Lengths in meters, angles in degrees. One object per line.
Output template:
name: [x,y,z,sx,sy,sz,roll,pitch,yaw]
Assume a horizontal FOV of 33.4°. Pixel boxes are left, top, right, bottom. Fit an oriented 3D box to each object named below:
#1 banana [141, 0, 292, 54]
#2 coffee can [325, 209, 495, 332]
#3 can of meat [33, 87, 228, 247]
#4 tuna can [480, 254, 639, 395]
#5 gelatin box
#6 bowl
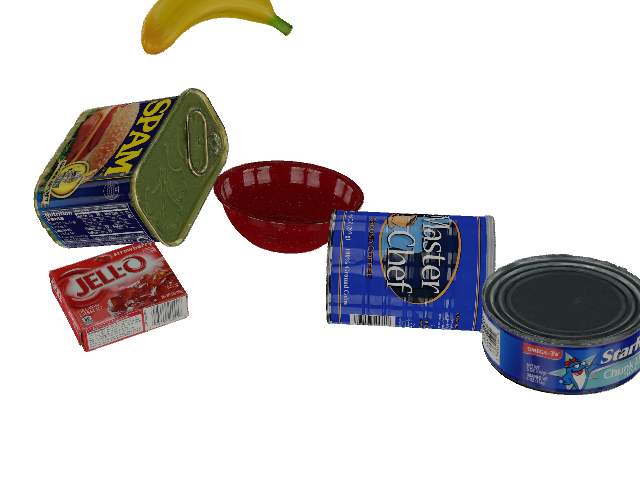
banana: [-0.106,-0.216,1.008,0.070,0.037,0.197,46,39,19]
coffee can: [0.079,0.026,0.937,0.140,0.103,0.103,3,0,5]
can of meat: [-0.117,-0.043,0.655,0.084,0.102,0.057,-4,-46,29]
tuna can: [0.126,0.042,0.550,0.086,0.034,0.086,-3,28,2]
gelatin box: [-0.158,0.041,0.837,0.089,0.030,0.073,-18,46,-23]
bowl: [-0.036,-0.031,1.150,0.162,0.055,0.162,5,27,-3]
